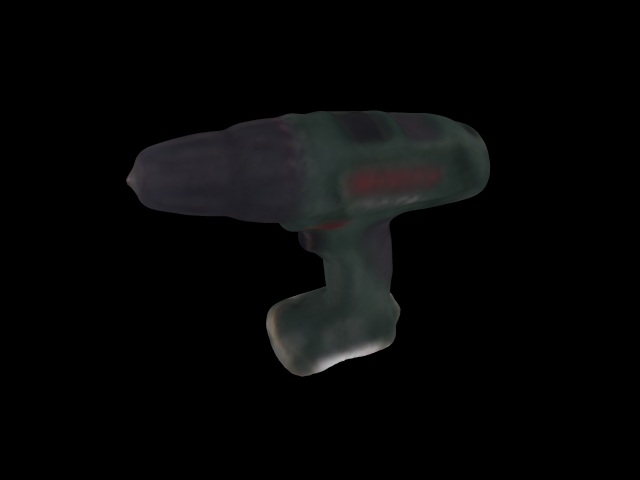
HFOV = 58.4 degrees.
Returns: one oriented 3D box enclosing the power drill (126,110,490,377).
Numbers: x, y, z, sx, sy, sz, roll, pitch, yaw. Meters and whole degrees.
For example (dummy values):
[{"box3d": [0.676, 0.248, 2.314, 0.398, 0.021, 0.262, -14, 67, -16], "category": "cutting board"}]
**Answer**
[{"box3d": [0.004, 0.001, 0.400, 0.230, 0.208, 0.075, -17, 48, -16], "category": "power drill"}]
